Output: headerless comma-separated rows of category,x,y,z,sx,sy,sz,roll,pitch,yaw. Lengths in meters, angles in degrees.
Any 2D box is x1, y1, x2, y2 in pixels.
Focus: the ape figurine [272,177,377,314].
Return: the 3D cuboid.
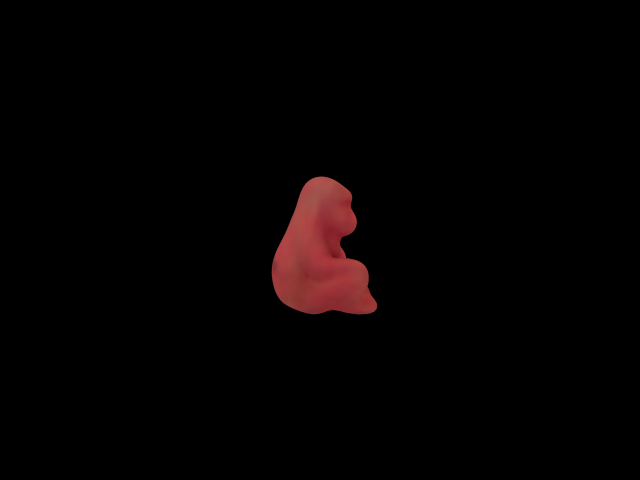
ape figurine,0.004,0.001,0.400,0.076,0.092,0.078,2,24,5
